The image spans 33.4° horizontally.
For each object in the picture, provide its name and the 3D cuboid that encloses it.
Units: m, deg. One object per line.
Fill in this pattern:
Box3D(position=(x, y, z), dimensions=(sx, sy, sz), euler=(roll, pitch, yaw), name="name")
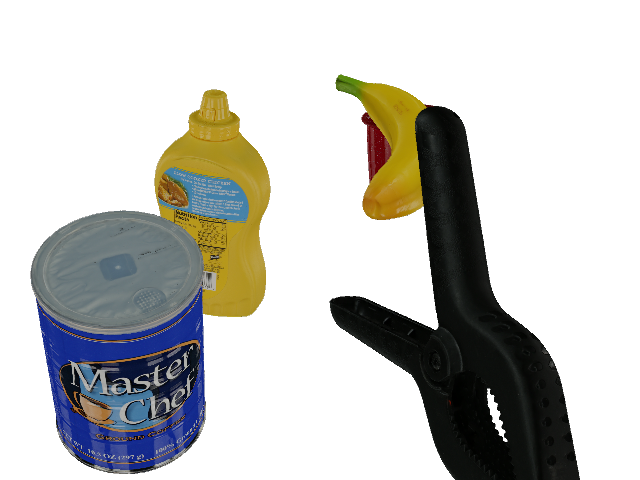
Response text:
Box3D(position=(0.072, 0.047, 0.530), dimensions=(0.036, 0.165, 0.210), euler=(-7, 44, -26), name="clamp")
Box3D(position=(-0.125, 0.066, 0.685), dimensions=(0.103, 0.140, 0.103), euler=(2, 42, -2), name="coffee can")
Box3D(position=(-0.091, -0.032, 0.888), dimensions=(0.096, 0.192, 0.058), euler=(13, 30, 15), name="mustard bottle")
Box3D(position=(0.100, -0.096, 1.130), dimensions=(0.117, 0.081, 0.093), euler=(-22, 29, -36), name="mug")
Box3D(position=(0.052, -0.062, 0.718), dimensions=(0.069, 0.037, 0.198), euler=(-2, 29, -5), name="banana")
